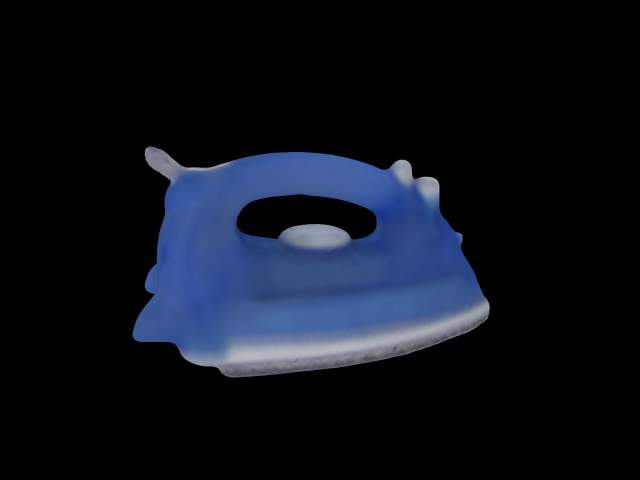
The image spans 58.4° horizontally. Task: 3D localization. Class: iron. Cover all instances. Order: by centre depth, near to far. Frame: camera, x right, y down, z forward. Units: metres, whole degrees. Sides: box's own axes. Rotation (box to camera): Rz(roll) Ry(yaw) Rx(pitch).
[{"bbox_3d":[0.004,0.001,0.400,0.258,0.141,0.118,-4,19,-12],"label":"iron"}]
